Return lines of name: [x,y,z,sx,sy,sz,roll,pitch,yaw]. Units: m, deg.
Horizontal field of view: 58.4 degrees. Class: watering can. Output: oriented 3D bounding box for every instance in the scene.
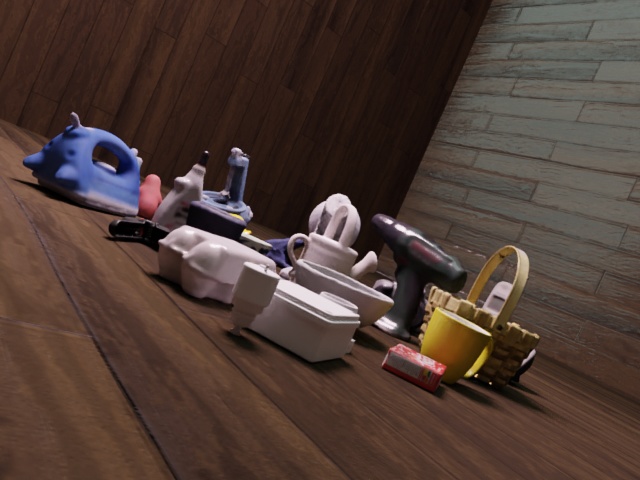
watering can: [0.026,0.026,1.090,0.174,0.194,0.100,23,2,-41]

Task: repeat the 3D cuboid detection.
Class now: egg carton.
egg carton: [-0.126,0.035,0.721,0.107,0.069,0.151,25,2,34]

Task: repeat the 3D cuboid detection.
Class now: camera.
camera: [0.184,0.142,1.278,0.143,0.101,0.137,24,1,1]

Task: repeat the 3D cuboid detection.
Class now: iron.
iron: [-0.396,-0.131,1.051,0.118,0.141,0.259,24,1,21]

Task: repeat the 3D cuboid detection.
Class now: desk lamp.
desk lamp: [0.012,0.004,1.255,0.118,0.213,0.203,24,1,4]

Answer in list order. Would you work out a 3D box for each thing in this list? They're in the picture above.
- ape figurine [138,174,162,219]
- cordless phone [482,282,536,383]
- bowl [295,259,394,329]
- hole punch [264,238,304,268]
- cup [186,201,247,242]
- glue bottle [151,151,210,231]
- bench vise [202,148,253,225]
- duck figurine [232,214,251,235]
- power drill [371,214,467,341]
ape figurine: [-0.365,-0.095,1.218,0.078,0.092,0.076,23,1,-16]
cordless phone: [0.379,0.184,1.175,0.147,0.185,0.094,25,2,44]
bowl: [0.027,0.096,0.907,0.167,0.075,0.167,24,1,0]
hole punch: [-0.091,0.021,1.448,0.101,0.091,0.109,24,1,9]
cup: [-0.171,-0.002,0.890,0.091,0.095,0.118,24,1,0]
glue bottle: [-0.229,-0.073,0.981,0.037,0.173,0.078,25,2,41]
bench vise: [-0.218,-0.103,1.350,0.121,0.220,0.207,24,1,4]
duck figurine: [-0.192,-0.014,1.181,0.105,0.086,0.077,24,1,-11]
power drill: [0.159,0.076,1.112,0.228,0.208,0.076,25,2,32]
